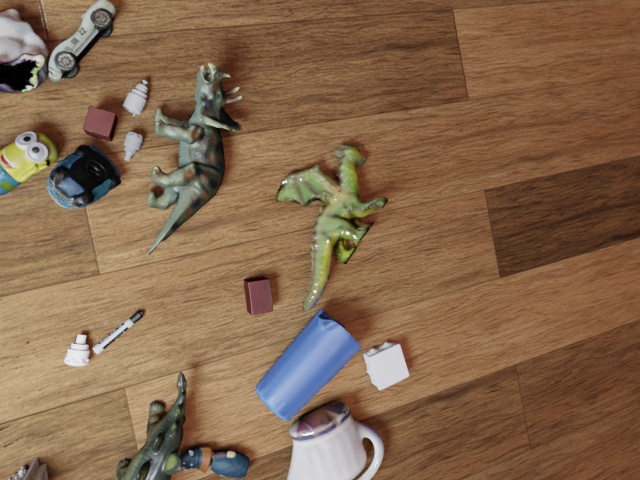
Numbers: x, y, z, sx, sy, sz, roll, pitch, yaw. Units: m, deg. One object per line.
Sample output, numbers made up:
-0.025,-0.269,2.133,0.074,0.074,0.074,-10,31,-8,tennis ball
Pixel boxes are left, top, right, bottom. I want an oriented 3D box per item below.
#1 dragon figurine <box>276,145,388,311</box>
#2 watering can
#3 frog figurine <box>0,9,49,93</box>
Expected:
0.004,-0.062,1.232,0.243,0.121,0.414,37,76,2,dragon figurine
-0.012,0.517,1.194,0.350,0.104,0.223,-20,95,-19,watering can
-0.616,-0.373,1.019,0.138,0.120,0.162,-27,63,-9,frog figurine
